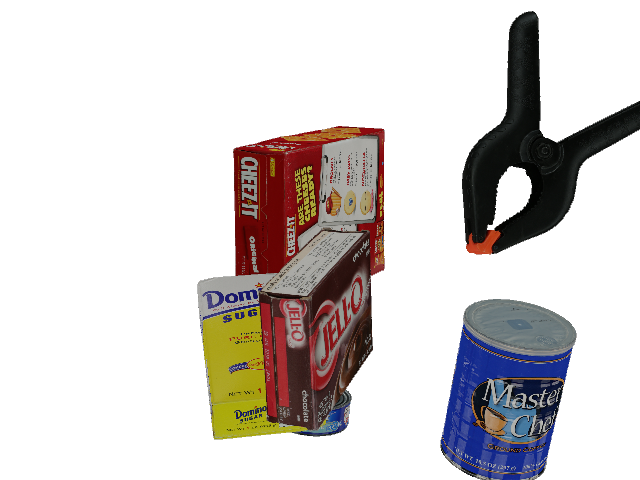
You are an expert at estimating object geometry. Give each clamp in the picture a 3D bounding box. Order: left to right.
[{"bbox_3d":[0.161,-0.061,0.741,0.120,0.171,0.039,23,-3,0],"label":"clamp"}]

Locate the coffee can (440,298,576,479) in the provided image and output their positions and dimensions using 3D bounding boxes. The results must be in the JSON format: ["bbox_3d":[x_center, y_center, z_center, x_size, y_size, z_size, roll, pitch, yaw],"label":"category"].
[{"bbox_3d":[0.173,0.139,0.995,0.103,0.140,0.103,6,21,-3],"label":"coffee can"}]

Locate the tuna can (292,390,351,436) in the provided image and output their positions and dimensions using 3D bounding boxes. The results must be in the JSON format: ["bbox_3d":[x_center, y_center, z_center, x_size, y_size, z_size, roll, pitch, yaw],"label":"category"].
[{"bbox_3d":[-0.011,0.180,1.153,0.086,0.034,0.086,5,12,-1],"label":"tuna can"}]

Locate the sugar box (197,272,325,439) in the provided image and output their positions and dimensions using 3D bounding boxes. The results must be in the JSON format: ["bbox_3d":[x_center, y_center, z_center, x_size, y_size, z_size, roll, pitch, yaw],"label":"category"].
[{"bbox_3d":[-0.055,0.093,0.922,0.093,0.048,0.176,-4,35,-9],"label":"sugar box"}]

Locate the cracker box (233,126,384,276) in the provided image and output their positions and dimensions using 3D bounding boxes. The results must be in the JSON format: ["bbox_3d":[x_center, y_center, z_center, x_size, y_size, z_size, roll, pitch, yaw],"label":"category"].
[{"bbox_3d":[-0.008,-0.029,1.124,0.072,0.164,0.213,7,15,30],"label":"cracker box"}]

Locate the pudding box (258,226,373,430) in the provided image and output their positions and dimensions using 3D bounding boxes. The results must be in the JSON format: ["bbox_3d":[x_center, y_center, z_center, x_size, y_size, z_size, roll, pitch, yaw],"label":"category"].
[{"bbox_3d":[0.000,0.052,0.675,0.039,0.090,0.113,6,24,18],"label":"pudding box"}]
